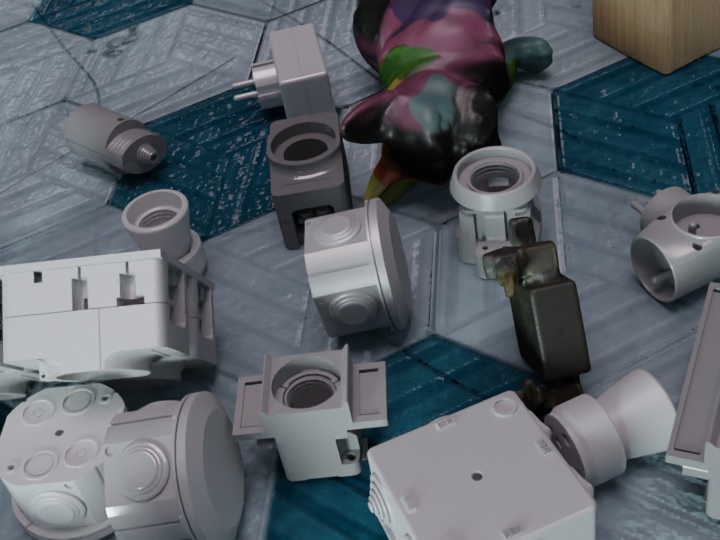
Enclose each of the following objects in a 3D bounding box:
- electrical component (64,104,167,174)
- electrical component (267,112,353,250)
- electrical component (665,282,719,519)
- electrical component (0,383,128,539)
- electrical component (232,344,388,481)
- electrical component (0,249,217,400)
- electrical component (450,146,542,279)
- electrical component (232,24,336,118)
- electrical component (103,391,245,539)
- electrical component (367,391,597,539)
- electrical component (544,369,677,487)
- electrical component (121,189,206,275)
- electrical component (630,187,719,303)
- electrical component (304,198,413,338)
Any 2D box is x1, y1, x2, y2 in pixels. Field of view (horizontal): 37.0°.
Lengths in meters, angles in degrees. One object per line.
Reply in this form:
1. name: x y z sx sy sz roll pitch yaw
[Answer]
1. electrical component: -0.184 -0.097 0.825 0.081 0.043 0.043 24 52 34
2. electrical component: -0.034 -0.067 0.746 0.050 0.055 0.089 -9 41 3
3. electrical component: 0.204 0.064 0.536 0.079 0.063 0.121 9 45 23
4. electrical component: -0.155 0.104 0.586 0.080 0.051 0.080 -7 41 6
5. electrical component: -0.024 0.078 0.574 0.081 0.063 0.042 -7 42 6
6. electrical component: -0.186 0.037 0.616 0.186 0.105 0.060 -6 79 7
7. electrical component: 0.088 -0.041 0.687 0.058 0.057 0.078 -1 42 12
8. electrical component: -0.064 -0.149 0.852 0.076 0.047 0.083 -13 41 -1
9. electrical component: -0.093 0.105 0.550 0.051 0.080 0.080 -10 41 11
10. electrical component: 0.059 0.114 0.525 0.100 0.048 0.099 -21 42 -12
11. electrical component: 0.128 0.081 0.549 0.055 0.045 0.045 -23 42 -11
12. electrical component: -0.129 -0.019 0.715 0.045 0.055 0.045 -7 41 6
13. electrical component: 0.198 -0.025 0.653 0.077 0.044 0.079 -24 42 -14
14. electrical component: 0.000 0.000 0.646 0.051 0.080 0.080 -12 41 9
